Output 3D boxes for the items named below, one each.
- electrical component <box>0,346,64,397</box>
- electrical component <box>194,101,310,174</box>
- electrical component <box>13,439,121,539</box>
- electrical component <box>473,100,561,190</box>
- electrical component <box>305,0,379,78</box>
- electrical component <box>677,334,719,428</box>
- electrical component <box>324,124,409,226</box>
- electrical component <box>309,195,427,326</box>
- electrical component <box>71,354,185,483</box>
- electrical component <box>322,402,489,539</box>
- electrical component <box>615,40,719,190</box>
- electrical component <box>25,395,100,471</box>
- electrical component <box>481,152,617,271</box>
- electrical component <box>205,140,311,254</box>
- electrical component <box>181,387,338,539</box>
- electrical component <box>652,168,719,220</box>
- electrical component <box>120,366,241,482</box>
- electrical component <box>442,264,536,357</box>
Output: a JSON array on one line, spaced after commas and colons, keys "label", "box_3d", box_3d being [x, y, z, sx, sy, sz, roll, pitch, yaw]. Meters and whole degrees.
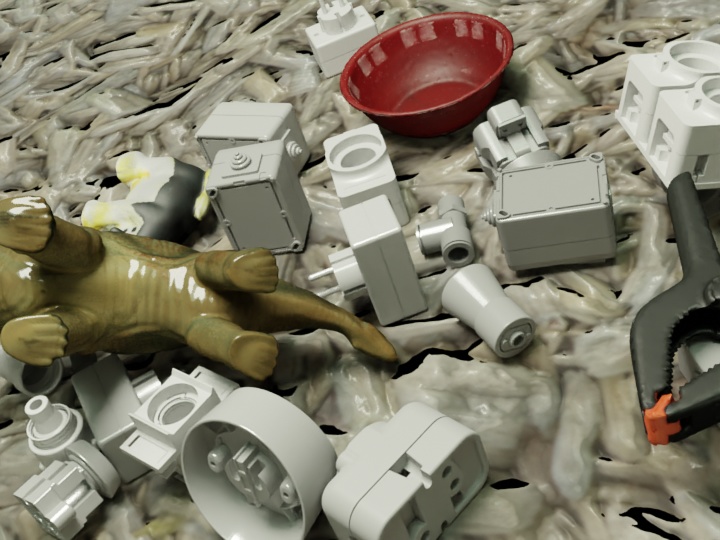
[{"label": "electrical component", "box_3d": [-0.267, 0.077, 0.862, 0.046, 0.040, 0.040, 15, 51, 42]}, {"label": "electrical component", "box_3d": [-0.090, -0.116, 0.986, 0.096, 0.061, 0.061, 5, 47, 28]}, {"label": "electrical component", "box_3d": [-0.199, 0.151, 0.741, 0.055, 0.048, 0.066, -44, 22, -28]}, {"label": "electrical component", "box_3d": [0.127, -0.088, 0.857, 0.058, 0.078, 0.057, -22, 58, -2]}, {"label": "electrical component", "box_3d": [-0.021, -0.248, 1.093, 0.066, 0.076, 0.047, -23, 40, -2]}, {"label": "electrical component", "box_3d": [0.249, 0.057, 0.655, 0.100, 0.048, 0.099, -21, 40, 0]}, {"label": "electrical component", "box_3d": [0.004, -0.079, 0.908, 0.050, 0.055, 0.089, -19, 40, 3]}, {"label": "electrical component", "box_3d": [0.000, 0.000, 0.799, 0.076, 0.083, 0.047, -21, 40, 0]}, {"label": "electrical component", "box_3d": [-0.159, 0.097, 0.785, 0.076, 0.047, 0.083, -29, 40, -10]}, {"label": "electrical component", "box_3d": [0.026, 0.131, 0.664, 0.059, 0.053, 0.095, 25, 57, 40]}, {"label": "electrical component", "box_3d": [0.297, -0.117, 0.779, 0.186, 0.060, 0.105, -5, 39, -10]}, {"label": "electrical component", "box_3d": [-0.220, 0.117, 0.778, 0.048, 0.062, 0.048, -12, 41, 11]}, {"label": "electrical component", "box_3d": [0.140, -0.039, 0.801, 0.096, 0.061, 0.061, -8, 41, 15]}, {"label": "electrical component", "box_3d": [-0.085, -0.066, 0.899, 0.062, 0.096, 0.061, -8, 41, 15]}, {"label": "electrical component", "box_3d": [-0.063, 0.125, 0.678, 0.099, 0.099, 0.064, 12, 44, 33]}, {"label": "electrical component", "box_3d": [0.247, -0.069, 0.802, 0.045, 0.045, 0.055, -18, 39, 3]}, {"label": "electrical component", "box_3d": [-0.119, 0.110, 0.742, 0.042, 0.063, 0.081, 20, 55, 37]}, {"label": "electrical component", "box_3d": [0.093, 0.031, 0.759, 0.044, 0.044, 0.065, -31, 45, -12]}]
